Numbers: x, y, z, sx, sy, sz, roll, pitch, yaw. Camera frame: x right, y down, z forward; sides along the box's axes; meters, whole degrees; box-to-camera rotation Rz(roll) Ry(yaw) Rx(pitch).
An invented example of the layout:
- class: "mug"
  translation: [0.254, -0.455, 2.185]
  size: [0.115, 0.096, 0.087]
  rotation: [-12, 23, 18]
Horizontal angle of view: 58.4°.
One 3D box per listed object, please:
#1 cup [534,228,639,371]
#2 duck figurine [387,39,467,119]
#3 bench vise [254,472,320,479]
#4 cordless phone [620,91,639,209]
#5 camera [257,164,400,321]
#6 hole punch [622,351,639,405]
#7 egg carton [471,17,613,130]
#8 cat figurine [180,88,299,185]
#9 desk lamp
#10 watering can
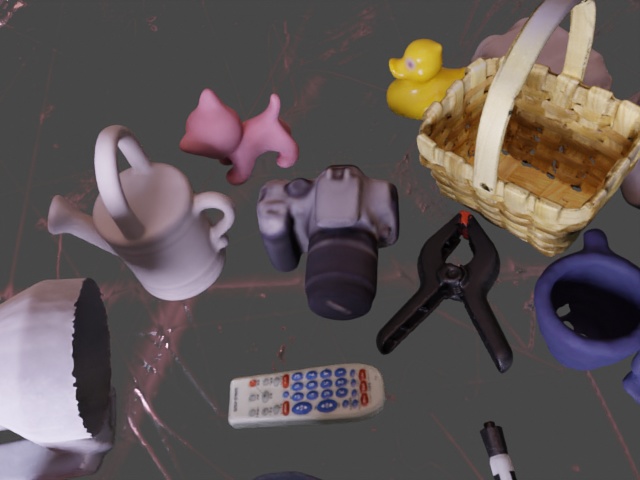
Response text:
- class: "cup"
  translation: [0.224, 0.058, 0.484]
  size: [0.091, 0.095, 0.118]
  rotation: [5, 58, 15]
- class: "duck figurine"
  translation: [0.129, -0.198, 0.680]
  size: [0.104, 0.086, 0.077]
  rotation: [-3, 56, 10]
- class: "bench vise"
  translation: [-0.058, 0.223, 0.356]
  size: [0.207, 0.220, 0.121]
  rotation: [-27, 56, -7]
- class: "cordless phone"
  translation: [0.341, -0.126, 0.528]
  size: [0.094, 0.185, 0.147]
  rotation: [0, 57, 12]
- class: "camera"
  translation: [0.005, 0.002, 0.563]
  size: [0.143, 0.101, 0.137]
  rotation: [-2, 56, 10]
- class: "hole punch"
  translation: [0.310, 0.101, 0.441]
  size: [0.108, 0.091, 0.101]
  rotation: [36, 70, 29]
- class: "egg carton"
  translation: [0.250, -0.192, 0.662]
  size: [0.107, 0.069, 0.150]
  rotation: [-30, 56, -9]
- class: "cat figurine"
  translation: [-0.097, -0.126, 0.658]
  size: [0.128, 0.118, 0.067]
  rotation: [-24, 55, -5]
- class: "desk lamp"
  translation: [-0.245, 0.125, 0.462]
  size: [0.203, 0.214, 0.118]
  rotation: [-13, 55, 3]
- class: "watering can"
  translation: [-0.175, -0.025, 0.560]
  size: [0.173, 0.194, 0.100]
  rotation: [-26, 55, -6]
